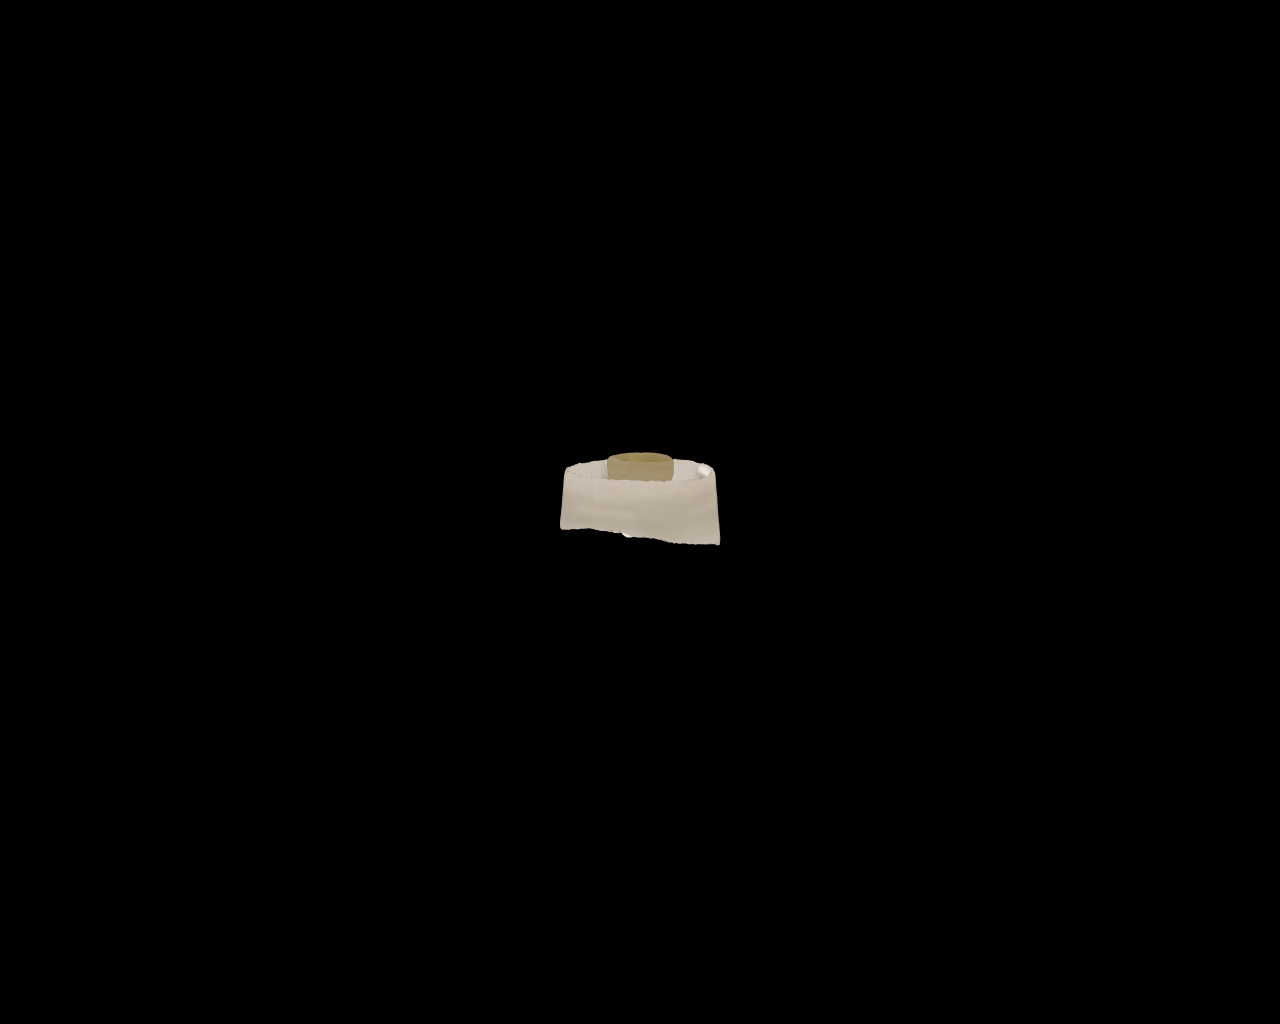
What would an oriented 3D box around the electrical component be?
[{"bbox_3d":[0.001,-0.003,0.650,0.099,0.064,0.099,0,12,0],"label":"electrical component"}]
